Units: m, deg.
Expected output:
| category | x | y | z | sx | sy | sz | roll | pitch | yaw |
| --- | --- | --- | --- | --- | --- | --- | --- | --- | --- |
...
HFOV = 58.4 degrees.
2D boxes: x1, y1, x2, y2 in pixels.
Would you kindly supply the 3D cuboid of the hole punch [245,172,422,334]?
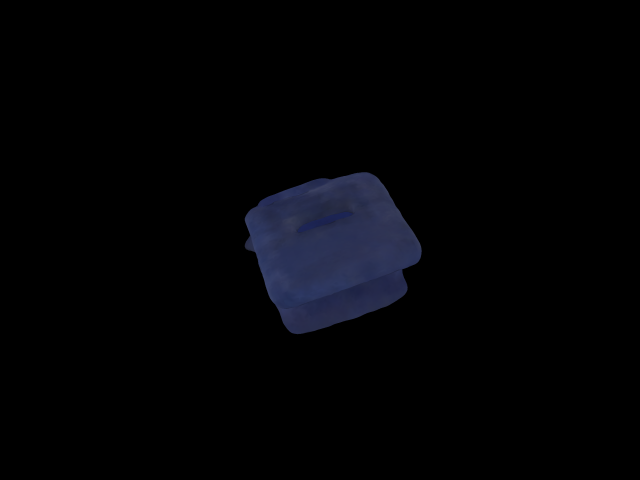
| category | x | y | z | sx | sy | sz | roll | pitch | yaw |
| --- | --- | --- | --- | --- | --- | --- | --- | --- | --- |
| hole punch | 0.004 | 0.001 | 0.400 | 0.109 | 0.091 | 0.101 | -19 | 70 | -7 |
